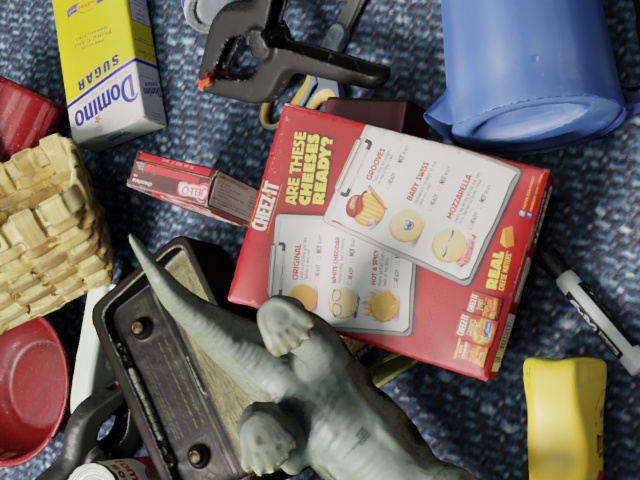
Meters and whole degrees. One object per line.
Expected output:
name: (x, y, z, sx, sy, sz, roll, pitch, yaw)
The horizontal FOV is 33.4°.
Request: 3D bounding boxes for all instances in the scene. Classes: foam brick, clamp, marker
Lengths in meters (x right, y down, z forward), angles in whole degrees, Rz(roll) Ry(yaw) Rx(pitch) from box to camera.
foam brick: (0.047, -0.091, 0.912, 0.078, 0.052, 0.051, 6, 87, 30)
clamp: (-0.222, 0.205, 0.992, 0.039, 0.120, 0.171, 17, 88, 39)
marker: (0.208, 0.052, 0.824, 0.020, 0.020, 0.121, -44, 66, 17)
clamp: (-0.045, -0.186, 0.932, 0.210, 0.036, 0.164, -13, 104, 47)

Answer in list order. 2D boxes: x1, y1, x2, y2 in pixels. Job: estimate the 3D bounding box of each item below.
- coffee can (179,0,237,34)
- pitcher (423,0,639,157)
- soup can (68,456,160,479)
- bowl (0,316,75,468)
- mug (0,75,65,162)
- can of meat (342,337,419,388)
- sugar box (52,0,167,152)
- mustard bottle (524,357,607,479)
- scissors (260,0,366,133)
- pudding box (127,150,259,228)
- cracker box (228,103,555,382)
coffee can: (-0.100, -0.277, 0.987, 0.103, 0.102, 0.140, -32, 70, 22)
pitcher: (0.164, -0.195, 0.826, 0.145, 0.149, 0.243, -20, 70, 48)
soup can: (-0.174, 0.231, 0.966, 0.069, 0.102, 0.068, -4, 81, 29)
bowl: (-0.297, 0.145, 1.071, 0.162, 0.055, 0.162, -4, 82, 29)
mug: (-0.323, -0.122, 1.088, 0.093, 0.117, 0.081, 27, 92, 58)
can of meat: (0.022, 0.087, 0.902, 0.102, 0.057, 0.084, -37, 66, 20)
sugar box: (-0.214, -0.186, 1.071, 0.093, 0.048, 0.176, -17, 75, 26)
mustard bottle: (0.181, 0.182, 0.779, 0.058, 0.096, 0.191, -2, 83, 21)
scissors: (0.023, -0.165, 0.954, 0.202, 0.016, 0.096, -48, 62, 17)
pudding box: (-0.103, -0.042, 0.954, 0.090, 0.113, 0.039, 16, 88, 29)
cracker box: (0.056, 0.000, 0.831, 0.214, 0.072, 0.164, 16, 89, 17)
